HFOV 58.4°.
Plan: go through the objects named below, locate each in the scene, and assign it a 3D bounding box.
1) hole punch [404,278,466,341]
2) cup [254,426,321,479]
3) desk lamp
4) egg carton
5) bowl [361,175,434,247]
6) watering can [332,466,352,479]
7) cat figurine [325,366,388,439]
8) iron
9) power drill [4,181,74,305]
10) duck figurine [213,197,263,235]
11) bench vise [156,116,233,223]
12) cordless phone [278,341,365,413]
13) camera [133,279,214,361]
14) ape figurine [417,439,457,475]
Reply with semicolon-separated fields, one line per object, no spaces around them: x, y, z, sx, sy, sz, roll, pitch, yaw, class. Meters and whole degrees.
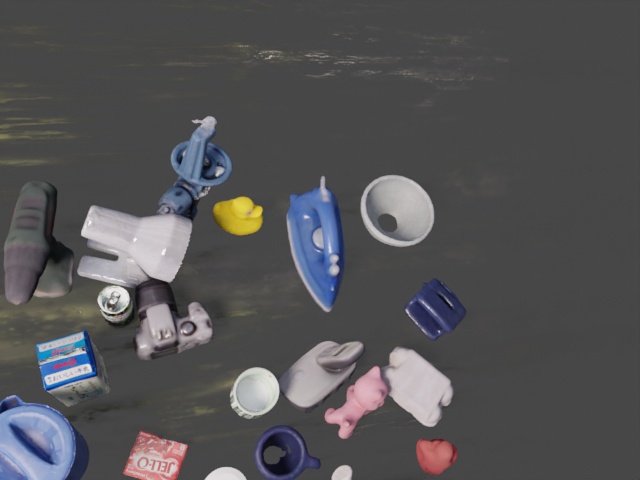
0.245;0.136;1.187;0.101;0.091;0.108;-39;81;-24;hole punch
-0.061;0.381;1.007;0.118;0.095;0.092;17;65;-6;cup
-0.335;0.014;1.028;0.203;0.213;0.118;13;65;-8;desk lamp
0.186;0.285;1.123;0.150;0.069;0.107;38;64;4;egg carton
0.161;-0.054;1.255;0.167;0.074;0.167;5;67;-12;bowl
0.088;0.456;0.957;0.173;0.194;0.101;25;64;-2;watering can
0.077;0.301;1.062;0.067;0.117;0.128;42;65;6;cat figurine
0.011;0.004;1.157;0.119;0.141;0.258;-5;69;-16;iron
-0.484;0.026;0.989;0.076;0.208;0.229;0;68;-14;power drill
-0.165;-0.060;1.171;0.104;0.086;0.077;12;65;-8;duck figurine
-0.236;-0.128;1.108;0.121;0.219;0.207;14;65;-8;bench vise
0.007;0.237;1.034;0.148;0.185;0.094;-40;81;-24;cordless phone
-0.278;0.136;1.053;0.143;0.100;0.137;-14;72;-19;camera
0.223;0.399;1.071;0.078;0.092;0.076;32;64;1;ape figurine
